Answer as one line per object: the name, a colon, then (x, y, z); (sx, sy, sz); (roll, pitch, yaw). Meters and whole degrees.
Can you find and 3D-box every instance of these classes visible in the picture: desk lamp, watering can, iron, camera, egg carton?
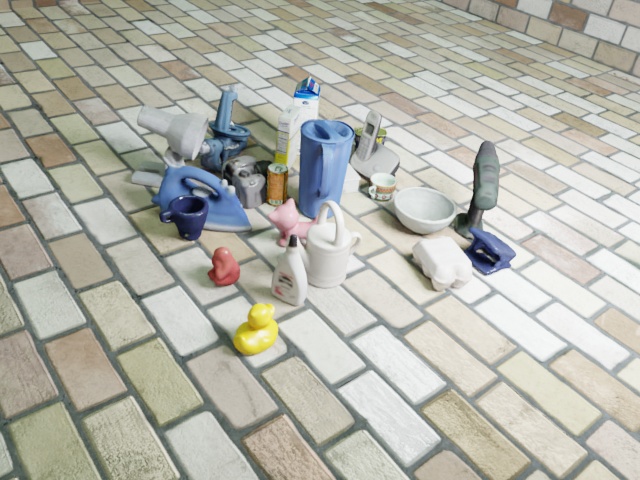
desk lamp: (-0.395, -0.245, 1.505); (0.203, 0.214, 0.118); (8, 37, 2)
watering can: (0.013, 0.006, 1.258); (0.100, 0.194, 0.173); (34, 45, 31)
iron: (-0.283, -0.114, 1.411); (0.258, 0.141, 0.119); (16, 38, 12)
camera: (-0.178, -0.171, 1.537); (0.137, 0.101, 0.142); (-21, 45, -31)
egg carton: (0.287, 0.052, 1.344); (0.107, 0.069, 0.150); (-8, 40, -19)

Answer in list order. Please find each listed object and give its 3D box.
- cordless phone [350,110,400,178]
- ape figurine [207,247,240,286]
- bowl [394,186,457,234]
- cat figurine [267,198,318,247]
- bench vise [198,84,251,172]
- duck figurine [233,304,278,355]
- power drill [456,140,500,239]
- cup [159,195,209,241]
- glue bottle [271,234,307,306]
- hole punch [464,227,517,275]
cordless phone: (0.167, -0.269, 1.651); (0.094, 0.185, 0.147); (-27, 49, -36)
ape figurine: (-0.211, 0.052, 1.245); (0.076, 0.092, 0.078); (8, 37, 2)
bowl: (0.268, -0.066, 1.492); (0.167, 0.075, 0.167); (5, 37, -3)
cat figurine: (-0.061, -0.042, 1.372); (0.128, 0.118, 0.067); (6, 37, -1)
bench vise: (-0.263, -0.312, 1.609); (0.121, 0.220, 0.207); (9, 37, 3)
duck figurine: (-0.124, 0.165, 1.115); (0.077, 0.086, 0.105); (27, 42, 25)
power drill: (0.410, -0.120, 1.475); (0.075, 0.208, 0.229); (10, 37, 5)
cup: (-0.319, -0.042, 1.349); (0.118, 0.095, 0.091); (-20, 45, -31)
glue bottle: (-0.061, 0.057, 1.195); (0.078, 0.173, 0.037); (20, 39, 17)
hole punch: (0.415, 0.016, 1.395); (0.101, 0.091, 0.108); (-16, 43, -27)
